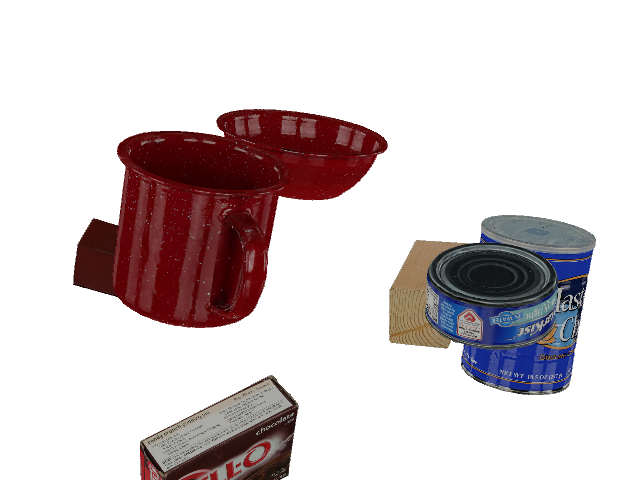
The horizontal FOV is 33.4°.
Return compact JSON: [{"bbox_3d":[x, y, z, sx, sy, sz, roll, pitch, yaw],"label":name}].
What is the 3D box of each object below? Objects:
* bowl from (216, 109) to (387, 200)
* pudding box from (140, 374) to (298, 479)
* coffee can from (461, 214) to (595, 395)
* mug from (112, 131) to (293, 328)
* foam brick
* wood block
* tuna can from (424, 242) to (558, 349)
[{"bbox_3d":[-0.020,-0.078,1.003,0.162,0.055,0.162,8,19,-3],"label":"bowl"},{"bbox_3d":[-0.073,0.156,0.761,0.113,0.090,0.039,-26,55,-29],"label":"pudding box"},{"bbox_3d":[0.190,0.057,0.982,0.103,0.140,0.103,6,16,-2],"label":"coffee can"},{"bbox_3d":[-0.061,-0.001,0.566,0.093,0.081,0.117,-4,27,-35],"label":"mug"},{"bbox_3d":[-0.200,0.021,1.062,0.078,0.051,0.053,16,33,1],"label":"foam brick"},{"bbox_3d":[0.169,0.077,1.627,0.091,0.090,0.205,5,21,14],"label":"wood block"},{"bbox_3d":[0.112,0.034,0.698,0.086,0.034,0.086,-1,27,0],"label":"tuna can"}]
